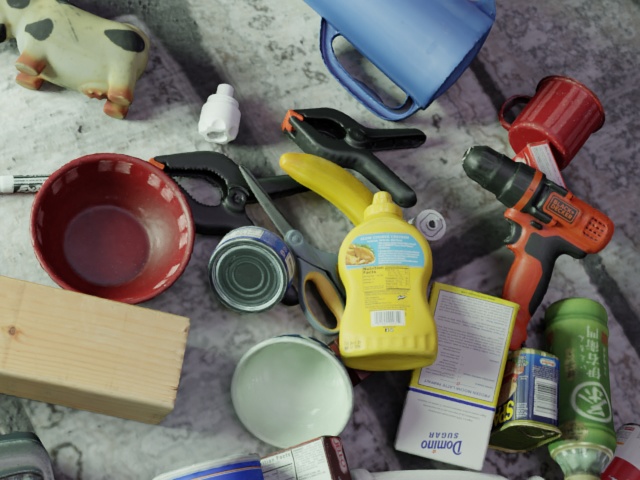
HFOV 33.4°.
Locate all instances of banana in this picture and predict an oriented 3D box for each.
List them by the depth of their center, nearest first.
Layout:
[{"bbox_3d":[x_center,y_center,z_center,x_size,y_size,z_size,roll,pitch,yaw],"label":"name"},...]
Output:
[{"bbox_3d":[0.037,-0.028,1.147,0.198,0.037,0.069,53,52,-11],"label":"banana"}]

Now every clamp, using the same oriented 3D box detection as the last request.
[{"bbox_3d":[-0.089,-0.028,1.126,0.209,0.036,0.164,17,64,-16],"label":"clamp"},{"bbox_3d":[0.041,-0.097,1.188,0.171,0.039,0.120,12,42,-11],"label":"clamp"}]

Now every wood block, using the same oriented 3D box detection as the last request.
[{"bbox_3d":[-0.235,0.102,0.995,0.206,0.090,0.091,15,66,-13],"label":"wood block"}]

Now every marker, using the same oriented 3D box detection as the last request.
[{"bbox_3d":[-0.291,-0.057,1.078,0.121,0.020,0.020,-3,70,-20],"label":"marker"}]

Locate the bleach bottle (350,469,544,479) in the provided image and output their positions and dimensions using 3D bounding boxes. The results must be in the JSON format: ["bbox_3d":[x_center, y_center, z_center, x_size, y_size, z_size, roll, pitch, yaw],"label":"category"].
[{"bbox_3d":[0.147,0.273,1.076,0.250,0.068,0.102,-1,68,-22],"label":"bleach bottle"}]

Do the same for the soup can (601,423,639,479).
[{"bbox_3d":[0.324,0.254,1.139,0.068,0.069,0.102,46,62,2],"label":"soup can"}]

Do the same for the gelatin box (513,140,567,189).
[{"bbox_3d":[0.249,-0.060,1.233,0.030,0.073,0.089,-14,75,-22],"label":"gelatin box"}]

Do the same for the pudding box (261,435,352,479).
[{"bbox_3d":[-0.012,0.251,1.013,0.039,0.090,0.113,16,56,-57],"label":"pudding box"}]

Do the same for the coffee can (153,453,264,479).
[{"bbox_3d":[-0.089,0.275,0.969,0.102,0.103,0.140,-8,73,-22],"label":"coffee can"}]

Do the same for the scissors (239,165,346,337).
[{"bbox_3d":[-0.007,0.001,1.121,0.096,0.016,0.202,-18,82,-25],"label":"scissors"}]

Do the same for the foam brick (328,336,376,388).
[{"bbox_3d":[0.048,0.112,1.109,0.078,0.051,0.053,-31,81,-26],"label":"foam brick"}]

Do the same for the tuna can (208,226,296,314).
[{"bbox_3d":[-0.070,0.031,1.080,0.086,0.086,0.033,34,24,-4],"label":"tuna can"}]

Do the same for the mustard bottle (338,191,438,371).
[{"bbox_3d":[0.067,0.036,1.085,0.096,0.058,0.191,-2,61,4],"label":"mustard bottle"}]

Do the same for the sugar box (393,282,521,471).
[{"bbox_3d":[0.140,0.140,1.098,0.093,0.048,0.176,14,86,3],"label":"sugar box"}]

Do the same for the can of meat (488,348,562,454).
[{"bbox_3d":[0.210,0.169,1.115,0.057,0.102,0.084,14,64,-12],"label":"can of meat"}]

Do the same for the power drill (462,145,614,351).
[{"bbox_3d":[0.201,0.011,1.156,0.184,0.057,0.187,31,91,-1],"label":"power drill"}]

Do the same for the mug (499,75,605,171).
[{"bbox_3d":[0.267,-0.139,1.270,0.117,0.093,0.081,27,64,27],"label":"mug"}]

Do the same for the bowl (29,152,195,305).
[{"bbox_3d":[-0.209,-0.003,1.064,0.162,0.055,0.162,7,68,-16],"label":"bowl"}]

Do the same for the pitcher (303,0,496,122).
[{"bbox_3d":[0.067,-0.264,1.230,0.243,0.145,0.149,39,50,3],"label":"pitcher"}]
